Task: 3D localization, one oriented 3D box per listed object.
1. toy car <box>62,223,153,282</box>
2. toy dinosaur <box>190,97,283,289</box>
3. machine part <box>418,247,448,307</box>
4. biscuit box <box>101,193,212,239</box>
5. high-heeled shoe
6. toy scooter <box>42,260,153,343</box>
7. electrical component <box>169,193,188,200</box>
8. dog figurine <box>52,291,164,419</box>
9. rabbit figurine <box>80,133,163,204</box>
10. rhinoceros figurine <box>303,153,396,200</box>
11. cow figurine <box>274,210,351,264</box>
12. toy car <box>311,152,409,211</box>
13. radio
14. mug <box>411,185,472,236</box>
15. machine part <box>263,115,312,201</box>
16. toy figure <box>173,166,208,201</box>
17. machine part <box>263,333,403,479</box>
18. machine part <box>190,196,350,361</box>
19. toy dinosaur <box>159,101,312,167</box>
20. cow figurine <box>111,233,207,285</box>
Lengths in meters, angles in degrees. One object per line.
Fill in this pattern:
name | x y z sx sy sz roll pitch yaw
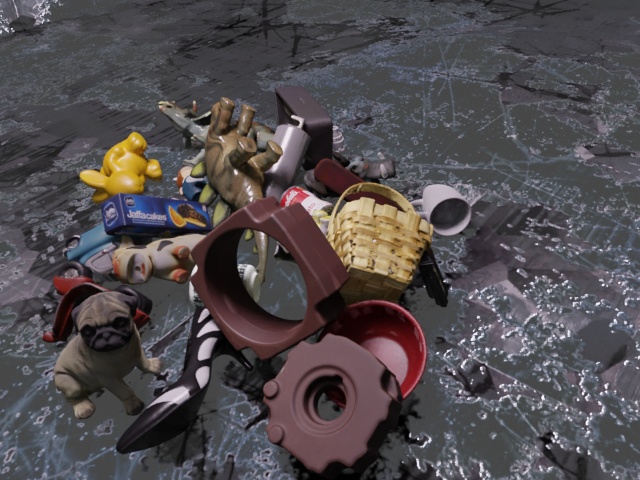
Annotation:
toy car | -0.378 0.023 0.987 0.162 0.109 0.103 -27 64 -13
toy dinosaur | -0.161 -0.121 1.054 0.105 0.198 0.472 12 38 -36
machine part | 0.185 0.051 0.910 0.039 0.084 0.139 -27 28 13
biscuit box | -0.291 -0.039 0.972 0.059 0.063 0.202 -21 -13 32
high-heeled shoe | -0.208 0.182 0.764 0.145 0.086 0.249 38 39 24
toy scooter | -0.374 0.122 0.875 0.184 0.075 0.135 23 69 12
electrical component | -0.308 -0.059 1.122 0.119 0.047 0.075 24 46 29
dog figurine | -0.323 0.144 0.753 0.172 0.190 0.121 -6 38 2
rabbit figurine | -0.438 -0.142 1.184 0.162 0.121 0.173 -18 40 -9
rhinoceros figurine | 0.062 -0.128 1.114 0.190 0.111 0.073 -8 35 10
cow figurine | -0.001 -0.002 0.985 0.167 0.098 0.068 -1 15 -11
toy car | 0.078 -0.088 1.041 0.202 0.053 0.089 33 91 3
radio | -0.041 -0.269 1.284 0.073 0.130 0.230 -12 39 -15
mug | 0.226 -0.064 1.045 0.110 0.080 0.107 -9 27 1
machine part | -0.081 -0.150 1.122 0.079 0.079 0.243 14 75 23
toy figure | -0.284 -0.126 1.198 0.064 0.057 0.155 18 21 -37
machine part | 0.013 0.208 0.688 0.179 0.056 0.179 -10 59 17
machine part | -0.073 0.054 0.774 0.201 0.201 0.087 -35 0 32
toy dinosaur | -0.194 -0.240 1.289 0.405 0.131 0.192 11 41 10
cow figurine | -0.273 0.031 0.935 0.127 0.085 0.195 9 14 29
